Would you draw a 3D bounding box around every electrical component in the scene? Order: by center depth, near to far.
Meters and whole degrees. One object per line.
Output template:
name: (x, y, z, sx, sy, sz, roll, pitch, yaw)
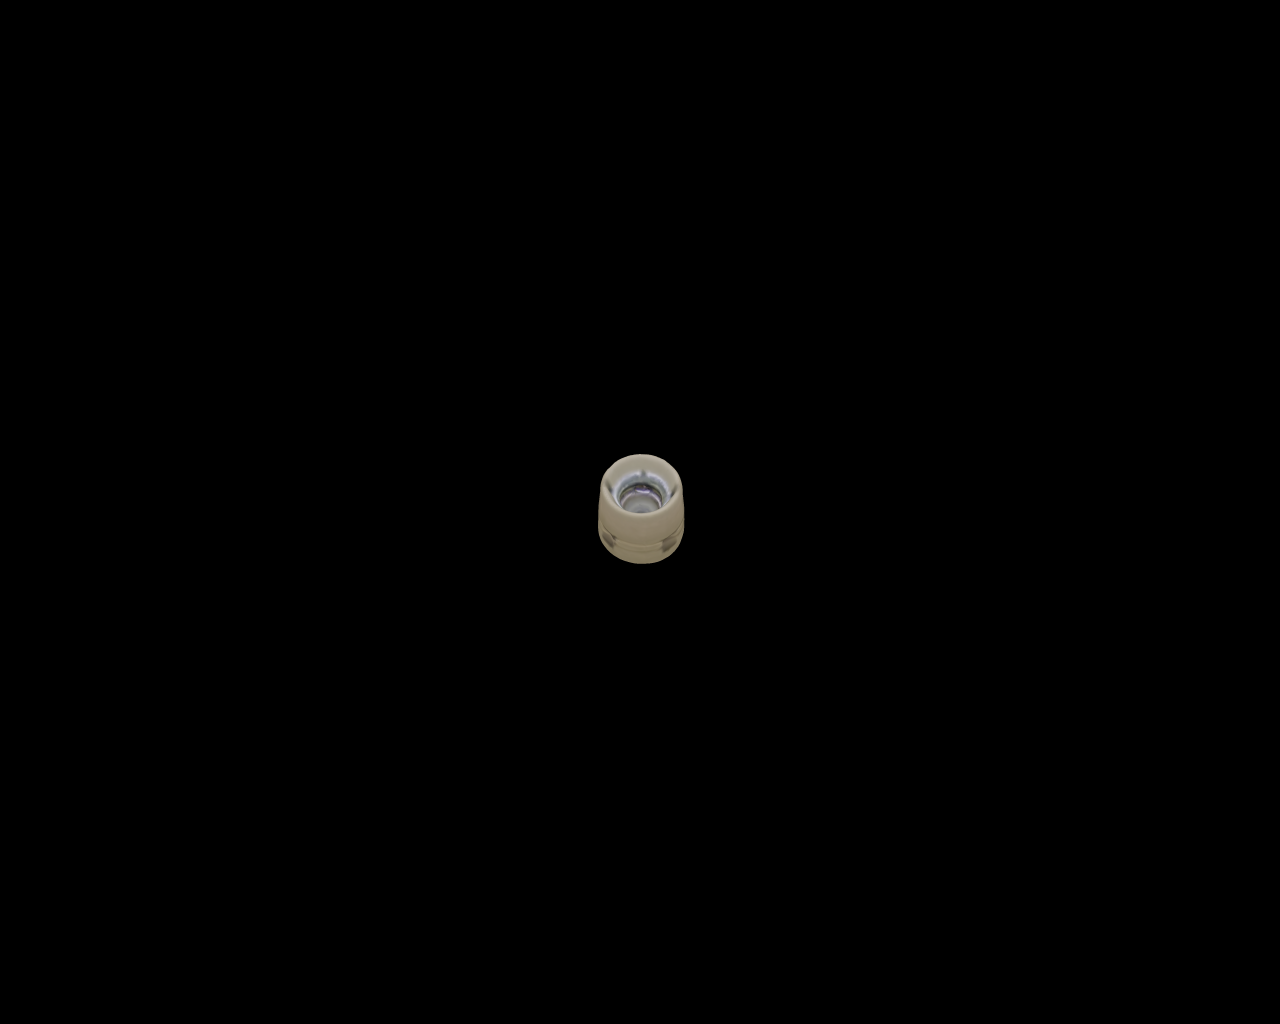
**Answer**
electrical component: (0.001, -0.003, 0.650, 0.055, 0.055, 0.047, 0, -37, 0)
